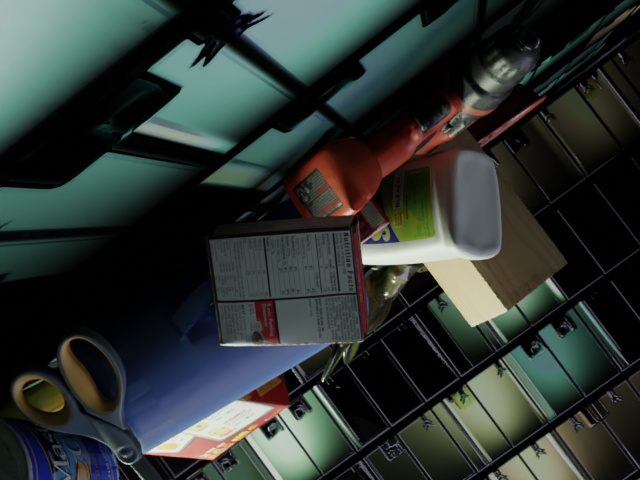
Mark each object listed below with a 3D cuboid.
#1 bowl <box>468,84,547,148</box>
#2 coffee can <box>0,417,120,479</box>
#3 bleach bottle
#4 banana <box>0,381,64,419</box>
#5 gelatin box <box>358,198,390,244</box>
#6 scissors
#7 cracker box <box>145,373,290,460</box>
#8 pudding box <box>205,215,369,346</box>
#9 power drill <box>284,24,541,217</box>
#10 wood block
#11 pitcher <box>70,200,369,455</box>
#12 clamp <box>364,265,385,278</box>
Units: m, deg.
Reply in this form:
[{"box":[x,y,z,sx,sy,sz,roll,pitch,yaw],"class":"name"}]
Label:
[{"box":[0.188,-0.143,1.270,0.162,0.055,0.162,-36,177,-3],"class":"bowl"},{"box":[-0.234,0.191,0.831,0.103,0.103,0.140,-37,160,6],"class":"coffee can"},{"box":[0.054,-0.015,1.012,0.067,0.102,0.251,8,166,-40],"class":"bleach bottle"},{"box":[-0.255,0.148,0.951,0.070,0.037,0.197,-13,-171,33],"class":"banana"},{"box":[0.011,-0.022,0.973,0.030,0.073,0.089,-32,175,-43],"class":"gelatin box"},{"box":[-0.167,0.158,0.815,0.096,0.202,0.016,-14,-159,6],"class":"scissors"},{"box":[-0.169,0.190,1.257,0.213,0.072,0.164,15,138,-39],"class":"cracker box"},{"box":[-0.023,0.031,0.789,0.113,0.090,0.039,-4,-166,8],"class":"pudding box"},{"box":[0.072,-0.086,0.833,0.187,0.057,0.185,-35,177,-30],"class":"power drill"},{"box":[0.139,-0.026,1.075,0.090,0.206,0.091,-35,176,-21],"class":"wood block"},{"box":[-0.086,0.071,0.899,0.242,0.149,0.145,-32,-153,-26],"class":"pitcher"},{"box":[0.060,0.014,1.150,0.171,0.039,0.120,-33,158,-26],"class":"clamp"}]
